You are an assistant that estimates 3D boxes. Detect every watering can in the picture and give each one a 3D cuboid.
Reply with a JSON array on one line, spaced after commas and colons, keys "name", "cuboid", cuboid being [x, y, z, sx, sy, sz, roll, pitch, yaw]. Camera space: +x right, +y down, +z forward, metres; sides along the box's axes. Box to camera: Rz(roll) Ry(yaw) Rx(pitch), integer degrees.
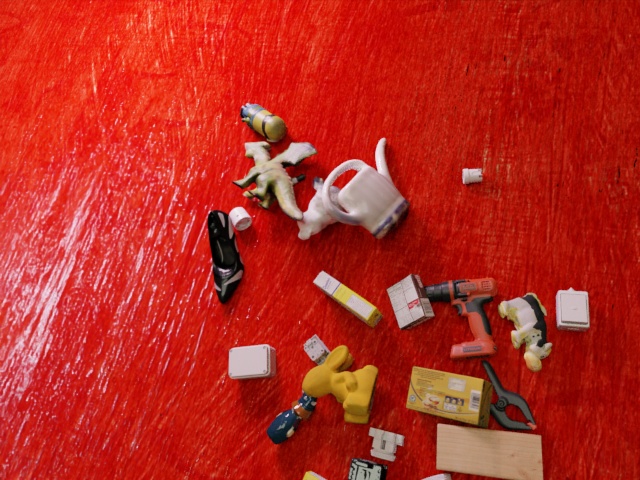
[{"name": "watering can", "cuboid": [0.151, -0.138, 1.376, 0.354, 0.225, 0.102, -43, -5, -38]}]

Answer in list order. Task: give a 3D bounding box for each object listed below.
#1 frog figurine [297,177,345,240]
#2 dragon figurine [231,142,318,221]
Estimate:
[{"name": "frog figurine", "cuboid": [0.004, -0.070, 1.392, 0.122, 0.163, 0.134, 20, -36, -4]}, {"name": "dragon figurine", "cuboid": [-0.108, -0.198, 1.474, 0.414, 0.245, 0.120, 28, -18, 42]}]
